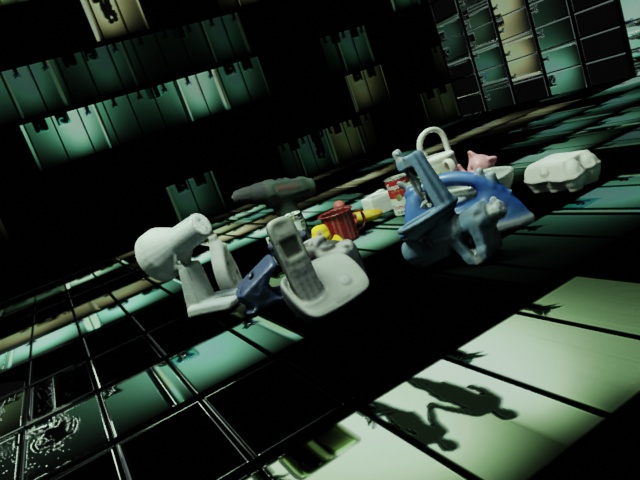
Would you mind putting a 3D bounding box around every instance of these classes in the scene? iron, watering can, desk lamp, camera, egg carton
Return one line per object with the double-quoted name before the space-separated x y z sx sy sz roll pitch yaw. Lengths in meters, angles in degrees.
"iron" 0.277 -0.077 1.134 0.257 0.141 0.119 -13 13 29
"watering can" 0.312 -0.206 1.543 0.101 0.194 0.172 -27 14 -33
"desk lamp" -0.284 0.055 1.266 0.202 0.214 0.118 -14 13 26
"camera" 0.021 0.035 1.140 0.142 0.101 0.137 -14 13 26
"egg carton" 0.518 -0.145 1.232 0.107 0.069 0.150 -25 13 -24

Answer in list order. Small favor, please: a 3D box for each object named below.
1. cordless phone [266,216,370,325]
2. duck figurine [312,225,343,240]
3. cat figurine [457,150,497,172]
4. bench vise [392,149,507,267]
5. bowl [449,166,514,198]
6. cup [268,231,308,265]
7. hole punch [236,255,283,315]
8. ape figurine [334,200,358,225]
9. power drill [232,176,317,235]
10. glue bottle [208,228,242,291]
"cordless phone" -0.008 0.035 0.976 0.148 0.185 0.093 -28 14 -34
"duck figurine" 0.012 0.005 1.332 0.077 0.086 0.105 -9 16 42
"cat figurine" 0.392 -0.171 1.442 0.067 0.118 0.127 -25 13 -22
"bench vise" 0.216 -0.066 0.990 0.206 0.220 0.122 -14 13 27
"bowl" 0.363 -0.109 1.306 0.167 0.075 0.167 -19 12 4
"cup" -0.062 0.040 1.268 0.091 0.095 0.118 -16 12 18
"hole punch" -0.123 0.089 1.155 0.101 0.091 0.108 -21 12 -9
"ape figurine" 0.060 -0.061 1.542 0.078 0.092 0.076 -20 12 -4
"power drill" -0.103 -0.072 1.569 0.230 0.208 0.075 -23 12 -16
"glue bottle" -0.233 0.041 1.350 0.037 0.173 0.078 -16 12 16
